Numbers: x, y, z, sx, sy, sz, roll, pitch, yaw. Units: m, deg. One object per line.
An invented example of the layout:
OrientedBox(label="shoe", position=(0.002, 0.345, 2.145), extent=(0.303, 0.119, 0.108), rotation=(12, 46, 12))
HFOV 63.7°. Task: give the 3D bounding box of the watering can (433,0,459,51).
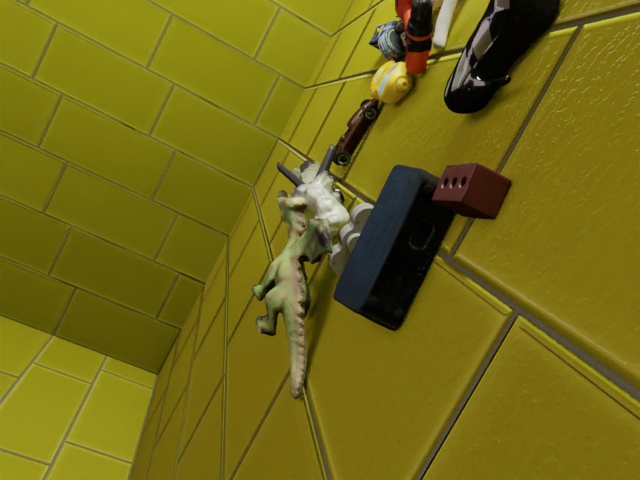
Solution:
OrientedBox(label="watering can", position=(0.285, -0.573, 1.086), extent=(0.220, 0.103, 0.356), rotation=(-49, 33, 48))

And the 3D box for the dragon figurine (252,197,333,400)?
OrientedBox(label="dragon figurine", position=(-0.039, 0.065, 0.997), extent=(0.420, 0.122, 0.237), rotation=(-109, 34, -47))

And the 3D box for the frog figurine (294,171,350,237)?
OrientedBox(label="frog figurine", position=(0.003, -0.057, 1.133), extent=(0.134, 0.122, 0.163), rotation=(84, -176, -46))
